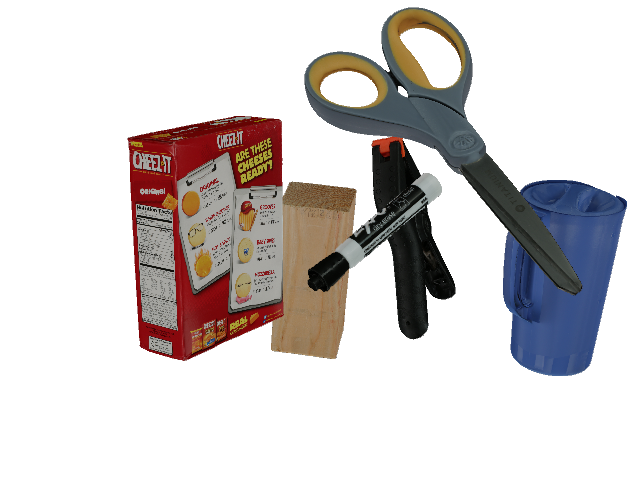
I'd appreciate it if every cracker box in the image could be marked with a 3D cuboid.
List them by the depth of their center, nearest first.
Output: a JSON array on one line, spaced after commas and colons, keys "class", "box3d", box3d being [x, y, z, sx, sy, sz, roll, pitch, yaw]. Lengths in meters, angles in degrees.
[{"class": "cracker box", "box3d": [-0.110, -0.008, 1.065, 0.072, 0.214, 0.163, 9, 18, 34]}]

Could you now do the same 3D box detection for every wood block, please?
[{"class": "wood block", "box3d": [-0.010, 0.038, 1.390, 0.090, 0.206, 0.090, 7, 23, 5]}]

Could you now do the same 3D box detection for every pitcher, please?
[{"class": "pitcher", "box3d": [0.306, 0.052, 1.390, 0.149, 0.243, 0.145, 5, 22, 5]}]

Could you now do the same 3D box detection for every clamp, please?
[{"class": "clamp", "box3d": [0.075, -0.002, 0.923, 0.039, 0.171, 0.120, -15, 18, 19]}]

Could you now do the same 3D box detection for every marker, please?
[{"class": "marker", "box3d": [0.036, -0.005, 0.724, 0.121, 0.020, 0.020, -40, 19, -24]}]

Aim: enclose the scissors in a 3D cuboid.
[{"class": "scissors", "box3d": [0.048, -0.043, 0.510, 0.096, 0.202, 0.016, -13, -41, 2]}]
